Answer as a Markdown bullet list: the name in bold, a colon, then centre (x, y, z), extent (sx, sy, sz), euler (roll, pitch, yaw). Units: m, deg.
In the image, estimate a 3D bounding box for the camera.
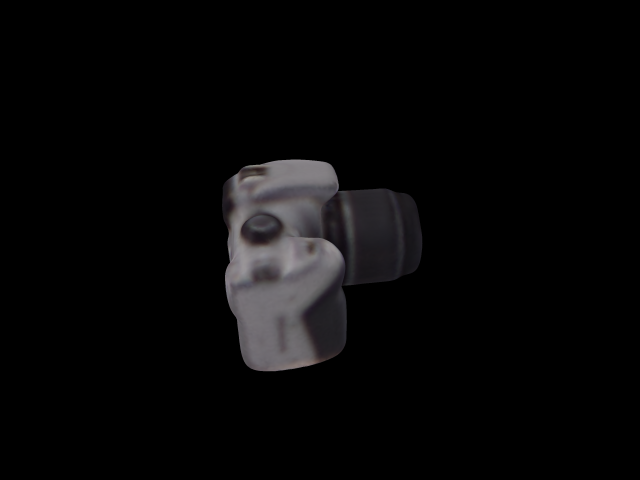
- **camera**: centre (0.004, 0.001, 0.400), extent (0.137, 0.101, 0.143), euler (-5, 35, -7)
